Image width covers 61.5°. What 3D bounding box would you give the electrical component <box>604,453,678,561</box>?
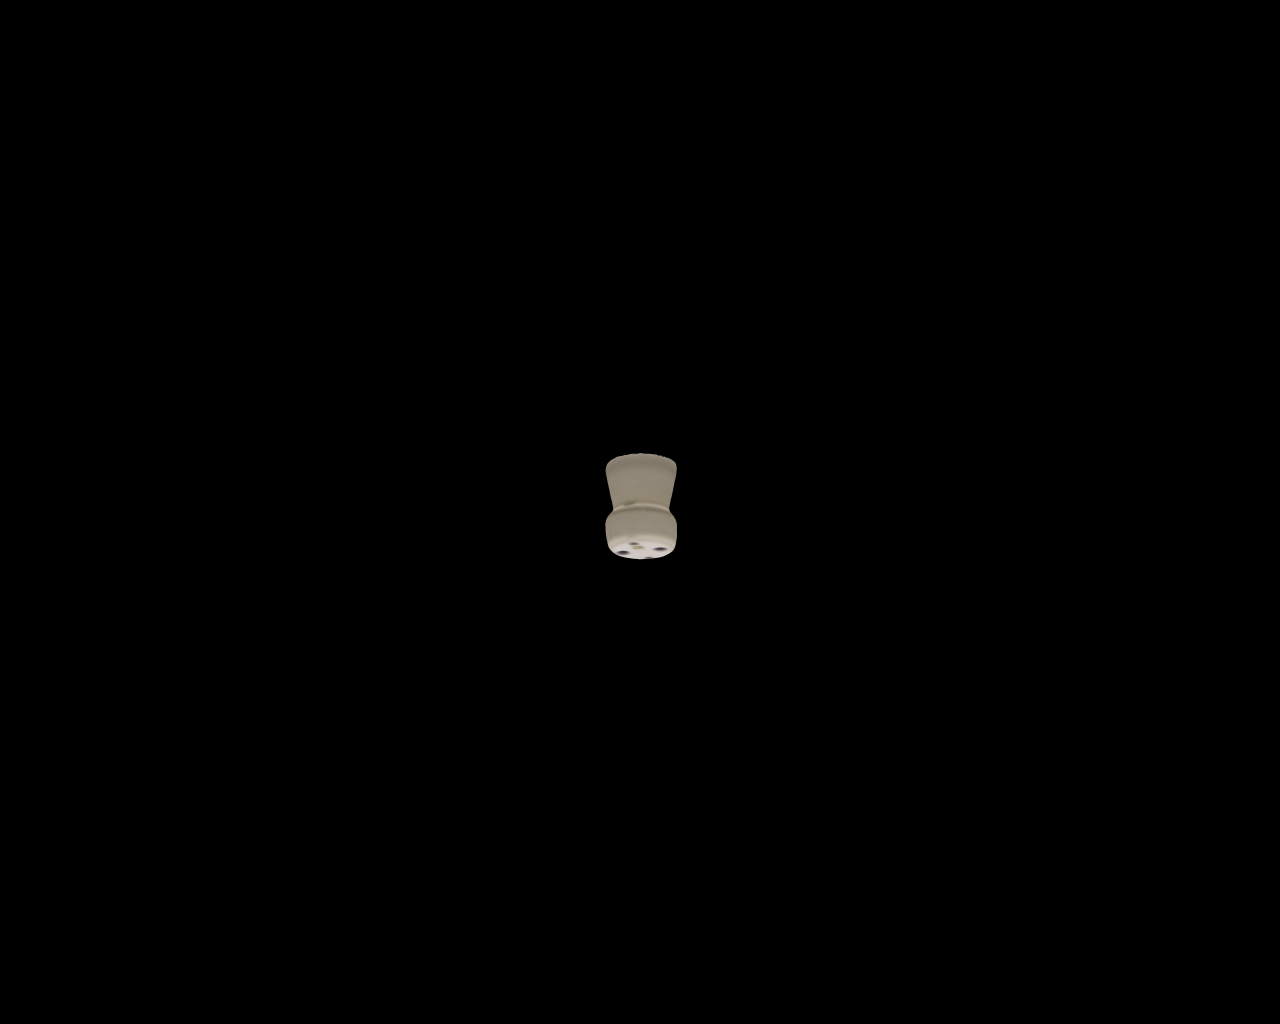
[{"bbox_3d":[0.001,-0.003,0.650,0.045,0.055,0.044,0,-19,0],"label":"electrical component"}]
